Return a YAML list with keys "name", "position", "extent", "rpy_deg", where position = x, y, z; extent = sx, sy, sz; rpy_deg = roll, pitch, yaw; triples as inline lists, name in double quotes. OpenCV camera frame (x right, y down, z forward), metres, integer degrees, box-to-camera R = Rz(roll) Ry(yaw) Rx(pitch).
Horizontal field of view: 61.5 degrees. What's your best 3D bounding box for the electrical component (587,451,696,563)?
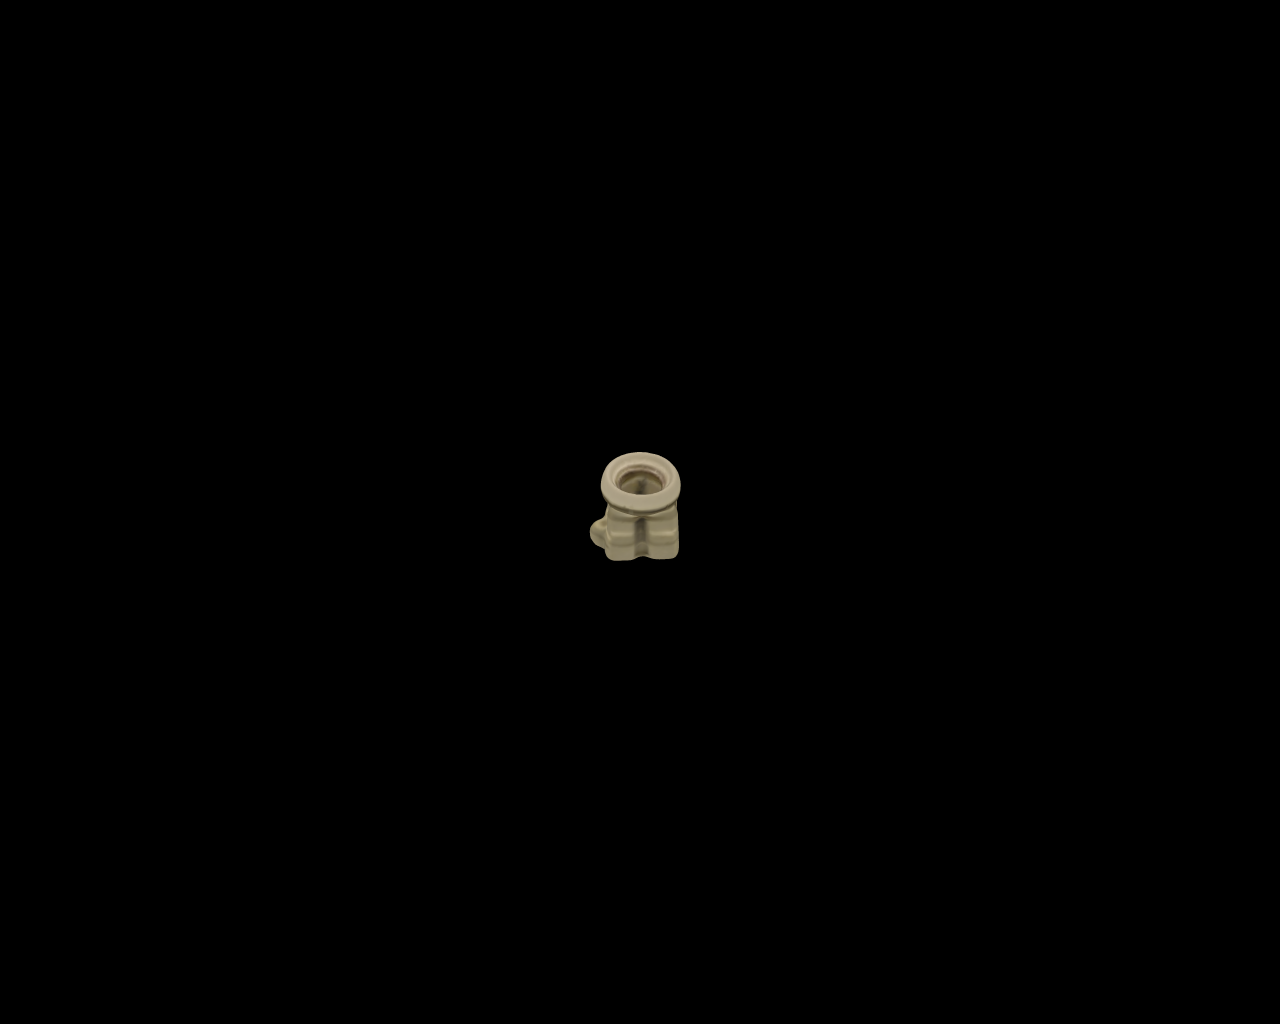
- name: "electrical component"
  position: [0.001, -0.003, 0.650]
  extent: [0.066, 0.055, 0.048]
  rpy_deg: [-2, 43, -2]
